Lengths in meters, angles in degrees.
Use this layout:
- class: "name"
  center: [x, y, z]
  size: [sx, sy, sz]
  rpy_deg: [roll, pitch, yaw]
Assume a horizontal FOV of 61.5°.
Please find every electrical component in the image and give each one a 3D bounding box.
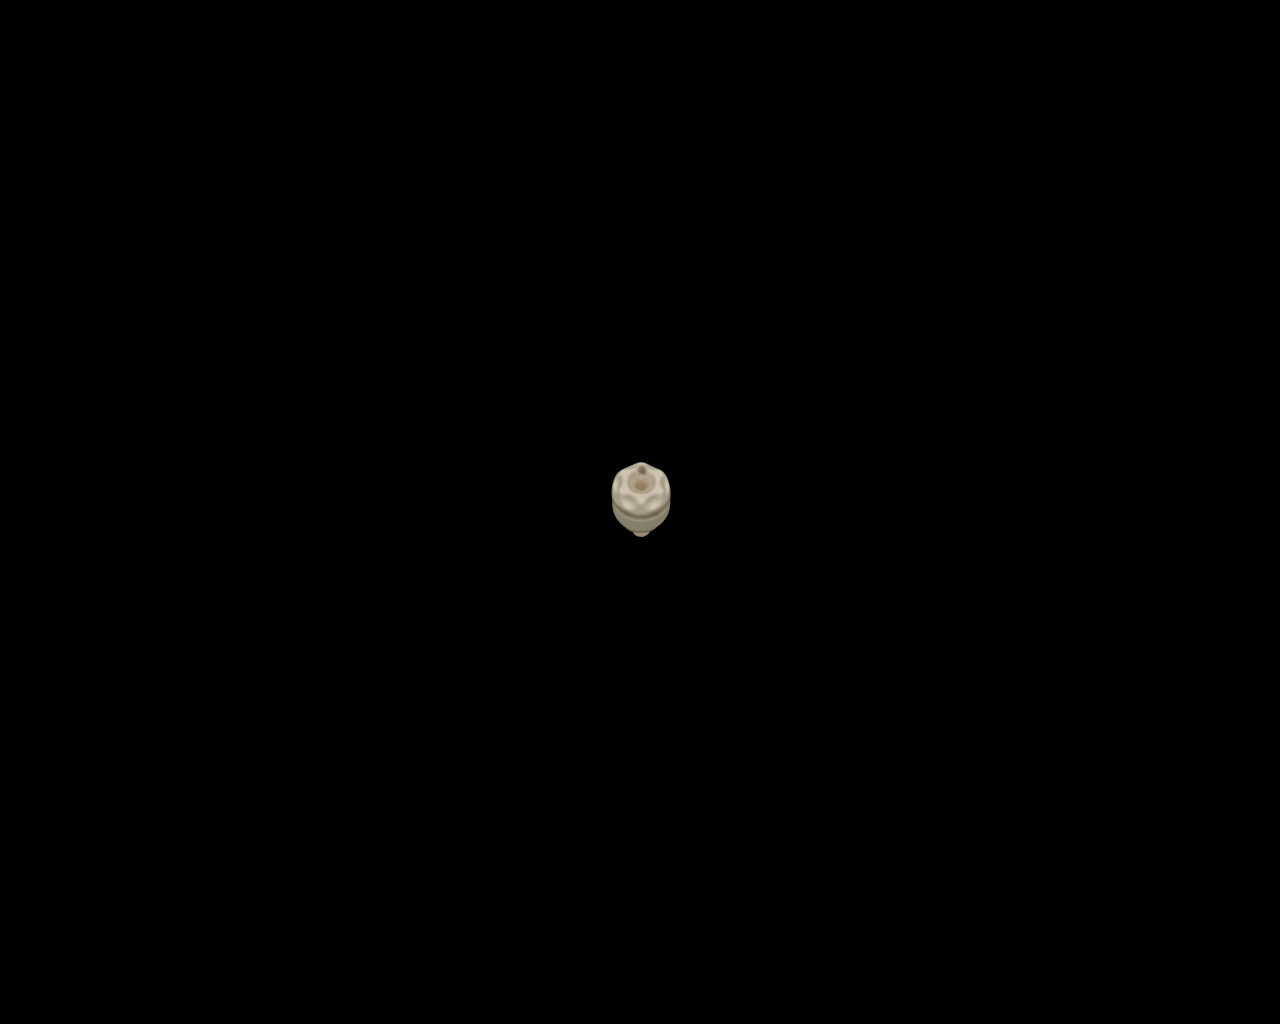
- class: "electrical component"
  center: [0.001, -0.003, 0.650]
  size: [0.035, 0.035, 0.061]
  rpy_deg: [0, -30, 0]
